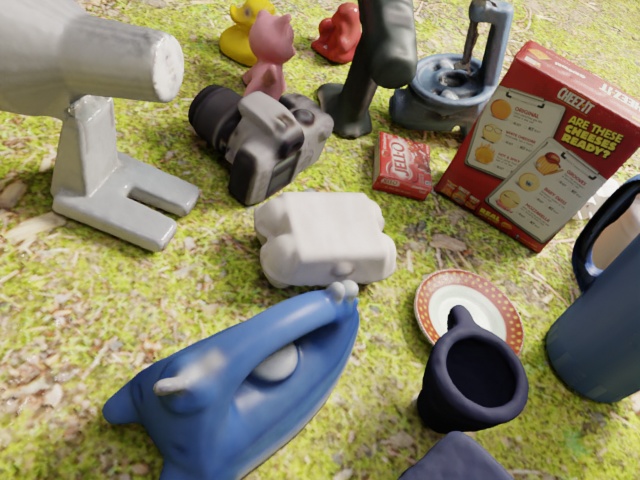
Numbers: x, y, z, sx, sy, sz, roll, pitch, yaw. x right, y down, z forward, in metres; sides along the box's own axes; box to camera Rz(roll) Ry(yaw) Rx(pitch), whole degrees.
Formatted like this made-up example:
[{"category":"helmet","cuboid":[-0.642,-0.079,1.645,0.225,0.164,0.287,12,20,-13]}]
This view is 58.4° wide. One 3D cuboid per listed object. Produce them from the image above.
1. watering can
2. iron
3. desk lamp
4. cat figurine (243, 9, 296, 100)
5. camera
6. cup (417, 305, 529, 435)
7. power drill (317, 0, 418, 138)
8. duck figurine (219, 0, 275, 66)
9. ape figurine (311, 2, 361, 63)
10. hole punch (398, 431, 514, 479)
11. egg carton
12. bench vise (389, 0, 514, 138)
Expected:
[{"category":"watering can","cuboid":[0.404,-0.007,0.684,0.101,0.194,0.173,26,48,2]},{"category":"iron","cuboid":[-0.039,0.091,0.475,0.259,0.141,0.118,-29,66,-36]},{"category":"desk lamp","cuboid":[-0.211,-0.121,0.536,0.203,0.213,0.118,22,48,-1]},{"category":"cat figurine","cuboid":[-0.065,-0.240,0.752,0.067,0.117,0.127,10,49,-12]},{"category":"camera","cuboid":[-0.075,-0.136,0.675,0.136,0.101,0.143,39,50,13]},{"category":"cup","cuboid":[0.127,0.129,0.536,0.092,0.095,0.117,4,51,-17]},{"category":"power drill","cuboid":[0.061,-0.251,0.747,0.076,0.208,0.229,3,51,-17]},{"category":"duck figurine","cuboid":[-0.087,-0.302,0.816,0.105,0.086,0.077,9,50,-13]},{"category":"ape figurine","cuboid":[0.034,-0.319,0.871,0.076,0.092,0.077,6,51,-16]},{"category":"hole punch","cuboid":[0.105,0.226,0.451,0.101,0.091,0.108,-30,67,-36]},{"category":"egg carton","cuboid":[0.006,0.002,0.612,0.151,0.069,0.107,-2,53,-22]},{"category":"bench vise","cuboid":[0.221,-0.231,0.782,0.208,0.219,0.121,0,52,-20]}]
